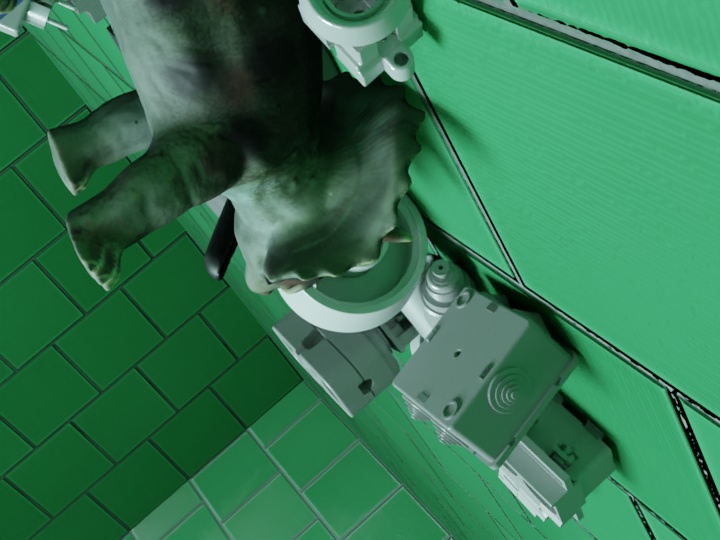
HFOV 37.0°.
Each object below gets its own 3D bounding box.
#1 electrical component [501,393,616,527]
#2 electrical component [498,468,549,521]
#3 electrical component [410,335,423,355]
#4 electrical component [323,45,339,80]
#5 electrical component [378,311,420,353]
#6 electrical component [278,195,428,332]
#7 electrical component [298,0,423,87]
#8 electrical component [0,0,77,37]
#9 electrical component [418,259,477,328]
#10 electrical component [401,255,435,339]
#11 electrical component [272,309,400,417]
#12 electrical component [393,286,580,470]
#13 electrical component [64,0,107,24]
[{"bbox_3d":[0.124,0.119,0.791,0.121,0.063,0.078,43,169,35],"label":"electrical component"},{"bbox_3d":[0.156,0.175,0.915,0.055,0.050,0.089,47,171,18],"label":"electrical component"},{"bbox_3d":[0.065,0.063,0.911,0.043,0.043,0.081,49,171,1],"label":"electrical component"},{"bbox_3d":[-0.058,-0.126,0.667,0.078,0.057,0.113,41,168,42],"label":"electrical component"},{"bbox_3d":[0.000,0.000,0.909,0.105,0.060,0.186,51,171,-11],"label":"electrical component"},{"bbox_3d":[-0.005,-0.015,0.734,0.108,0.108,0.060,49,166,3],"label":"electrical component"},{"bbox_3d":[-0.001,-0.116,0.472,0.066,0.048,0.055,48,178,8],"label":"electrical component"},{"bbox_3d":[-0.288,-0.235,0.940,0.077,0.065,0.047,21,180,-18],"label":"electrical component"},{"bbox_3d":[0.060,0.015,0.740,0.040,0.040,0.078,45,170,26],"label":"electrical component"},{"bbox_3d":[0.061,0.033,0.805,0.081,0.043,0.043,51,171,-14],"label":"electrical component"},{"bbox_3d":[-0.016,0.060,0.836,0.095,0.059,0.053,41,168,44],"label":"electrical component"},{"bbox_3d":[0.077,0.065,0.686,0.048,0.099,0.100,39,177,-28],"label":"electrical component"},{"bbox_3d":[-0.271,-0.307,0.945,0.105,0.060,0.186,47,171,14],"label":"electrical component"}]
